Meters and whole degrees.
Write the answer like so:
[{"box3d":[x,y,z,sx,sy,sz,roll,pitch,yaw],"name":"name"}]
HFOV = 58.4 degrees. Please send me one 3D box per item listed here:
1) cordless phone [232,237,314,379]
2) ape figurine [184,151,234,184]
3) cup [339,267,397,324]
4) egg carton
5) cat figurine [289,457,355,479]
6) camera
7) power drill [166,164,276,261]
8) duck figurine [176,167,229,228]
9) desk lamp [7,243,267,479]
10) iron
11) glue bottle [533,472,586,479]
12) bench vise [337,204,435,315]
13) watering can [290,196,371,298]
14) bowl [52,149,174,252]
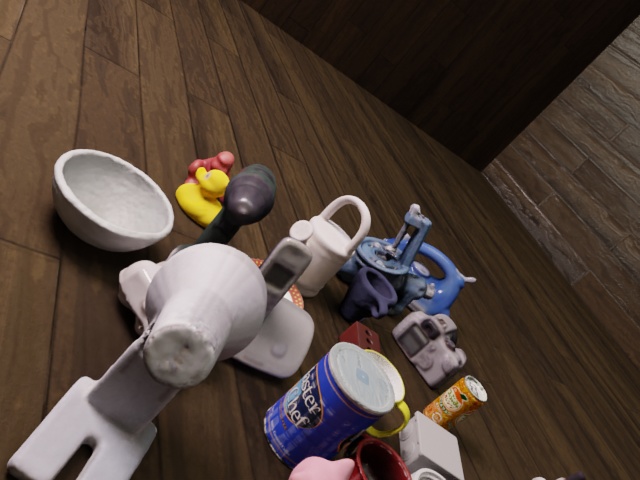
[{"box3d":[-0.051,0.091,0.778,0.148,0.185,0.094,31,26,-26],"name":"cordless phone"},{"box3d":[-0.191,-0.125,1.042,0.078,0.092,0.076,46,23,7],"name":"ape figurine"},{"box3d":[0.084,0.120,1.055,0.092,0.095,0.117,30,26,-26],"name":"cup"},{"box3d":[-0.185,0.089,0.715,0.150,0.069,0.107,52,25,21],"name":"egg carton"},{"box3d":[0.007,0.286,0.619,0.128,0.117,0.067,37,24,-12],"name":"cat figurine"},{"box3d":[0.241,0.206,1.149,0.137,0.100,0.143,6,43,-54],"name":"camera"},{"box3d":[-0.133,-0.017,0.804,0.076,0.208,0.229,37,24,-12],"name":"power drill"},{"box3d":[-0.185,-0.077,0.977,0.104,0.086,0.078,46,23,9],"name":"duck figurine"},{"box3d":[-0.149,0.118,0.539,0.118,0.213,0.203,39,23,-9],"name":"desk lamp"},{"box3d":[0.225,0.063,1.317,0.258,0.141,0.119,41,23,-4],"name":"iron"},{"box3d":[0.329,0.399,0.867,0.037,0.173,0.078,16,35,-46],"name":"glue bottle"},{"box3d":[0.167,0.034,1.175,0.208,0.219,0.121,26,28,-33],"name":"bench vise"},{"box3d":[0.010,0.005,1.010,0.101,0.193,0.173,46,23,8],"name":"watering can"},{"box3d":[-0.286,-0.040,0.768,0.168,0.074,0.167,35,24,-18],"name":"bowl"}]
